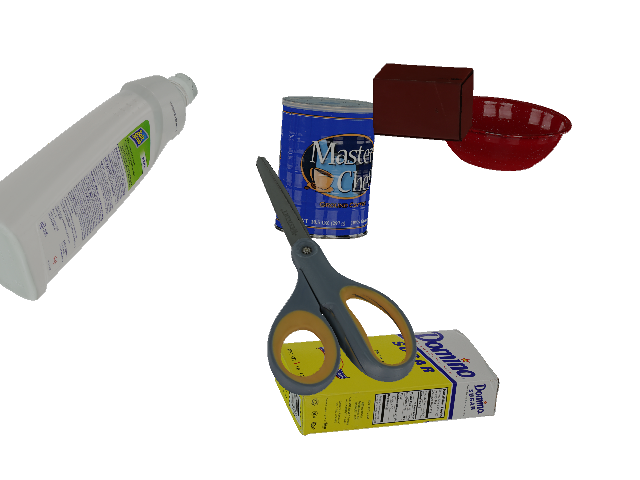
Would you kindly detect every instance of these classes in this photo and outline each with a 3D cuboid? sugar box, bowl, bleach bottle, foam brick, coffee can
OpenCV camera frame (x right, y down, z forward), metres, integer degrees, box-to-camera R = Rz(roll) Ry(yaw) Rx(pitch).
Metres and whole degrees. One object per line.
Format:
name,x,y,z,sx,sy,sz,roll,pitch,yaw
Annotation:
sugar box,0.056,0.121,0.931,0.176,0.048,0.093,-6,26,-15
bowl,0.208,-0.122,1.246,0.162,0.055,0.162,4,23,-2
bleach bottle,-0.198,-0.065,0.957,0.068,0.102,0.250,27,54,21
foam brick,0.087,-0.118,0.906,0.078,0.051,0.053,7,25,18
coffee can,0.006,-0.080,1.150,0.103,0.140,0.103,4,12,-1

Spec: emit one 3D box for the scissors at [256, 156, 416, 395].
scissors,-0.020,0.023,0.670,0.096,0.016,0.202,-29,53,-22
